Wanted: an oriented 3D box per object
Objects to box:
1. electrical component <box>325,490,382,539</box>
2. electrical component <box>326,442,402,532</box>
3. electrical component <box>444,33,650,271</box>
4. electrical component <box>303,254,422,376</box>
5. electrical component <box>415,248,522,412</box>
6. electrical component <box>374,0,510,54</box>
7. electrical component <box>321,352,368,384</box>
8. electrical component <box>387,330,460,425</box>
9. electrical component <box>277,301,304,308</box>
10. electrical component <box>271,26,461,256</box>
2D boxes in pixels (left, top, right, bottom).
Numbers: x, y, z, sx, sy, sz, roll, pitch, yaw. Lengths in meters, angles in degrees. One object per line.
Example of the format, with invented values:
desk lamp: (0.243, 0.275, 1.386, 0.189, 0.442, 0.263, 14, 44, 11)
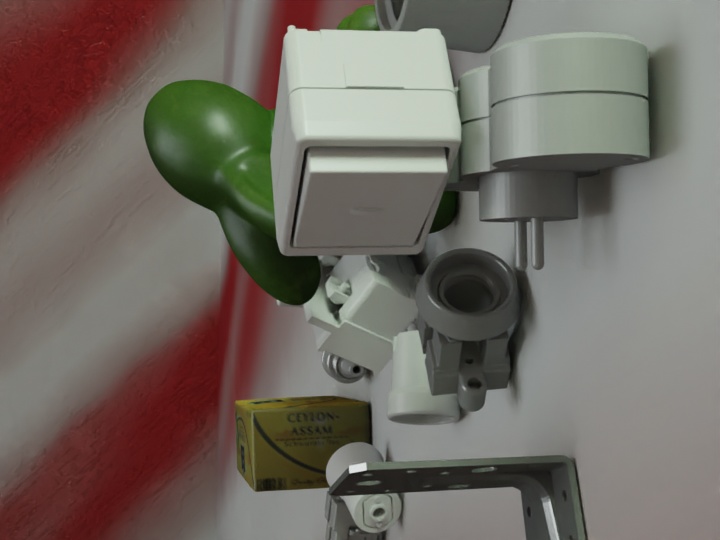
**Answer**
electrical component: (-0.007, 0.200, 0.812, 0.066, 0.048, 0.055, -171, 88, -79)
electrical component: (0.005, 0.155, 0.760, 0.065, 0.044, 0.044, -131, 41, -67)
electrical component: (0.063, -0.037, 0.402, 0.138, 0.052, 0.073, 175, 94, -80)
electrical component: (0.000, 0.000, 0.690, 0.063, 0.079, 0.121, -52, 28, 23)
electrical component: (0.049, 0.023, 0.501, 0.055, 0.048, 0.066, 90, 173, -50)
electrical component: (0.033, -0.162, 0.530, 0.108, 0.060, 0.108, 179, 90, -79)
electrical component: (-0.009, 0.072, 0.840, 0.061, 0.035, 0.035, -158, 68, -76)
electrical component: (0.035, 0.060, 0.595, 0.040, 0.040, 0.046, 121, 152, -70)
electrical component: (-0.023, -0.013, 0.790, 0.044, 0.077, 0.079, 130, 138, -74)
electrical component: (-0.001, -0.042, 0.426, 0.096, 0.062, 0.061, 105, 161, -58)
